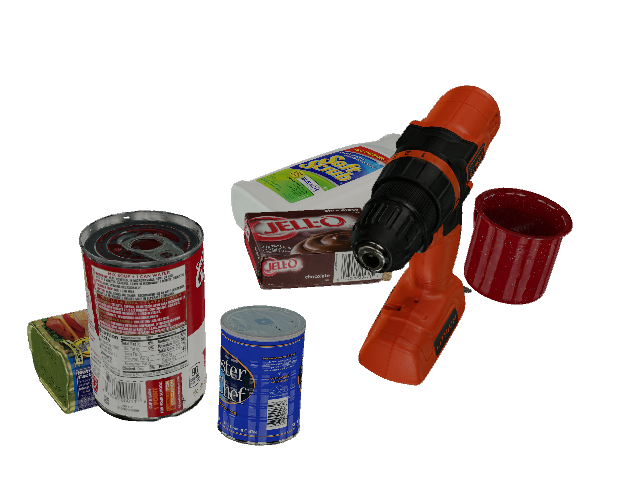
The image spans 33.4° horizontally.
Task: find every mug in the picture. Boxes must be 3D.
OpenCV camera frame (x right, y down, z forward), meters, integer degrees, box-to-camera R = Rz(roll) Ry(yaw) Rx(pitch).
[{"bbox_3d":[0.179,0.001,1.028,0.093,0.081,0.117,-6,35,-25],"label":"mug"}]

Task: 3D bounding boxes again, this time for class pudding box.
[{"bbox_3d":[-0.007,0.005,0.952,0.113,0.039,0.090,-1,27,-14],"label":"pudding box"}]

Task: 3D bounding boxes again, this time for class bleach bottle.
[{"bbox_3d":[0.024,-0.071,1.258,0.250,0.068,0.103,-28,44,-29],"label":"bleach bottle"}]

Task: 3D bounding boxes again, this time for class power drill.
[{"bbox_3d":[0.067,0.010,0.728,0.057,0.188,0.184,22,44,18],"label":"power drill"}]

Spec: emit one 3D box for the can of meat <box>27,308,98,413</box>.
[{"bbox_3d":[-0.178,0.091,0.852,0.083,0.057,0.102,-13,23,-29],"label":"can of meat"}]

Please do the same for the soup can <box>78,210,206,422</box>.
[{"bbox_3d":[-0.099,0.043,0.605,0.068,0.102,0.068,1,25,-1],"label":"soup can"}]

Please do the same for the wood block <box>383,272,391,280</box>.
[{"bbox_3d":[0.067,-0.025,1.638,0.091,0.090,0.206,3,25,2],"label":"wood block"}]

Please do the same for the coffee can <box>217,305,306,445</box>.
[{"bbox_3d":[-0.072,0.161,1.292,0.103,0.140,0.103,3,17,-1],"label":"coffee can"}]
